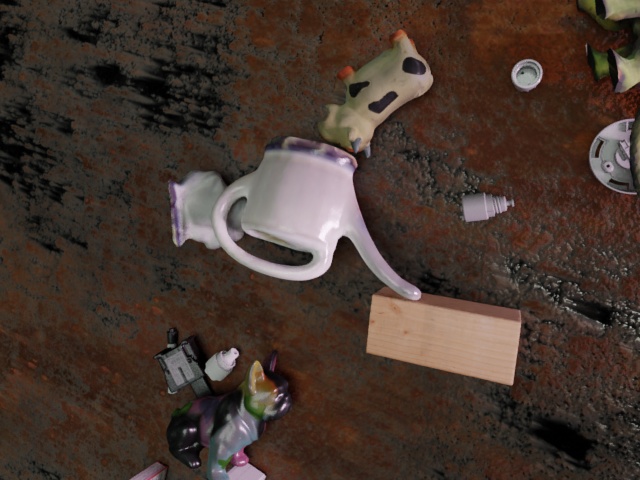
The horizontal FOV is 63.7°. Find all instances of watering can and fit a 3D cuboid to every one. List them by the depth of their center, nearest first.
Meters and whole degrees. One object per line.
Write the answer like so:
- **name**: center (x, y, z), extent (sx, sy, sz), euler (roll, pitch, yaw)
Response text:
- **watering can**: center (0.002, -0.040, 0.794), extent (0.348, 0.103, 0.226), euler (14, 79, 13)

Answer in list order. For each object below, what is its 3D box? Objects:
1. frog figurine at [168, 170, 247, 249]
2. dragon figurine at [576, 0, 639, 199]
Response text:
- **frog figurine**: center (-0.178, -0.054, 0.899), extent (0.160, 0.121, 0.138), euler (-4, 81, -15)
- **dragon figurine**: center (0.466, -0.254, 0.634), extent (0.242, 0.122, 0.413), euler (-11, 83, 11)
